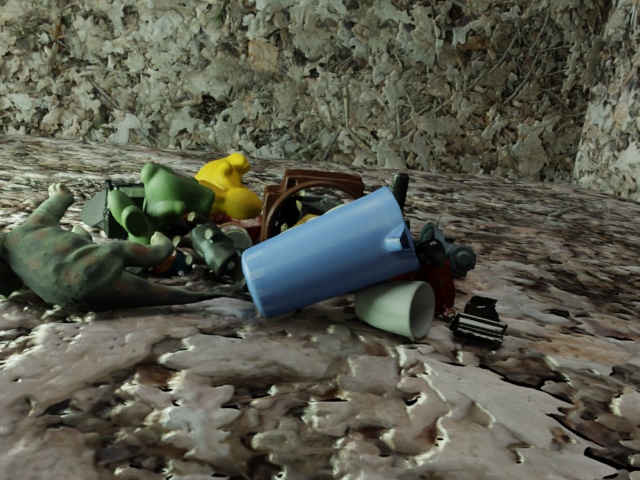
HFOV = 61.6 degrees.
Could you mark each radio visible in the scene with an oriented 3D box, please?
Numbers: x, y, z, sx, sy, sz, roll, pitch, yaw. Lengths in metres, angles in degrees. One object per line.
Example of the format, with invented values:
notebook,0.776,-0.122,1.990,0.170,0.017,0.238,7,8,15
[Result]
radio,0.017,-0.060,1.371,0.131,0.073,0.230,-3,17,-31

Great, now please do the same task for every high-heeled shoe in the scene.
high-heeled shoe,-0.405,-0.045,1.174,0.249,0.086,0.145,1,-20,37

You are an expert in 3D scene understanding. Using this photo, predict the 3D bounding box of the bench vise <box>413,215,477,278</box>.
bench vise,0.190,0.020,1.055,0.241,0.128,0.224,9,11,-7

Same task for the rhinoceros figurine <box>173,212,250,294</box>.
rhinoceros figurine,-0.168,0.025,0.906,0.191,0.073,0.112,36,3,42

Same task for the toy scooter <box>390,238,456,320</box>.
toy scooter,0.172,0.067,0.896,0.075,0.135,0.184,-26,5,-15

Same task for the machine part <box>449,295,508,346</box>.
machine part,0.246,0.124,0.832,0.084,0.039,0.139,6,15,18

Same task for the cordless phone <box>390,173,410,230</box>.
cordless phone,0.147,-0.058,1.201,0.146,0.184,0.089,-7,24,-43

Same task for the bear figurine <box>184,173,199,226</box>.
bear figurine,-0.360,-0.096,1.261,0.196,0.132,0.120,9,-11,-5

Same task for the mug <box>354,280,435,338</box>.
mug,0.113,0.093,0.809,0.107,0.080,0.109,6,20,35

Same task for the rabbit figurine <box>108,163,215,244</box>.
rabbit figurine,-0.291,-0.042,0.964,0.121,0.170,0.159,32,9,38

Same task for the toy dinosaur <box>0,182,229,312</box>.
toy dinosaur,-0.350,0.039,0.762,0.405,0.131,0.192,20,41,13

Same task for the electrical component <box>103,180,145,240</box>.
electrical component,-0.357,-0.048,1.040,0.115,0.134,0.058,1,14,-27

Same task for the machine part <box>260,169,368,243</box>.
machine part,-0.003,-0.016,0.936,0.201,0.200,0.087,5,15,-4

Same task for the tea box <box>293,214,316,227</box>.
tea box,-0.002,-0.003,1.155,0.098,0.068,0.169,9,14,8

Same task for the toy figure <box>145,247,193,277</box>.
toy figure,-0.293,0.034,0.916,0.154,0.057,0.064,2,53,-23

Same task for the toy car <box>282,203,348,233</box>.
toy car,0.001,-0.007,1.028,0.202,0.073,0.056,-25,-14,-9

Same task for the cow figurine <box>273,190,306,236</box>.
cow figurine,-0.073,-0.067,1.172,0.068,0.167,0.098,10,12,-6

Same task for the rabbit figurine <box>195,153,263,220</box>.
rabbit figurine,-0.196,-0.103,1.158,0.162,0.121,0.173,-10,40,-41
